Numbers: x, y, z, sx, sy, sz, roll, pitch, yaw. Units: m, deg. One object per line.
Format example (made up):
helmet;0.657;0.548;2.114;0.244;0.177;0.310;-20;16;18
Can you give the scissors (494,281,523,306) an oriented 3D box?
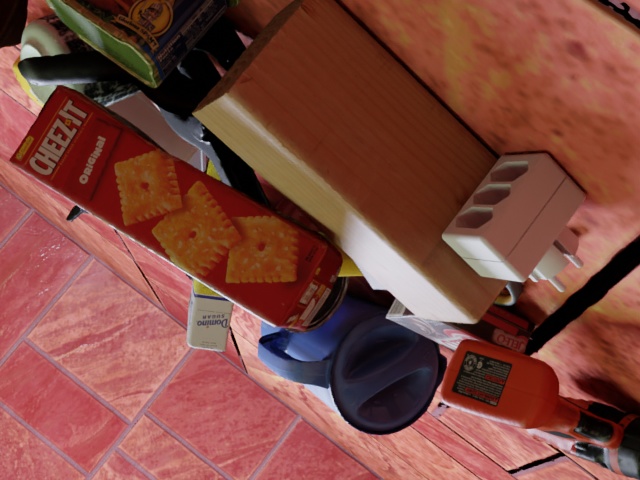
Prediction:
scissors;0.121;0.004;0.767;0.096;0.016;0.202;36;167;11

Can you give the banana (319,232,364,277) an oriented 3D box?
banana;0.014;0.019;0.876;0.070;0.197;0.037;116;148;-48

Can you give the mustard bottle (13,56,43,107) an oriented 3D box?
mustard bottle;-0.269;-0.173;1.132;0.096;0.058;0.192;42;167;-19

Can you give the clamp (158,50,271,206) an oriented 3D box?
clamp;-0.082;-0.101;0.853;0.210;0.036;0.165;50;151;14

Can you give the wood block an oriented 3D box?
wood block;0.033;-0.048;0.668;0.206;0.090;0.090;42;167;-14

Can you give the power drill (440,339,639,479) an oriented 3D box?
power drill;0.201;0.143;0.849;0.187;0.057;0.185;30;167;-37

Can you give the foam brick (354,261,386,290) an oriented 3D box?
foam brick;0.047;-0.006;0.813;0.078;0.053;0.051;57;165;-10

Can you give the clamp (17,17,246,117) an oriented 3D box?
clamp;-0.116;-0.147;0.758;0.171;0.120;0.039;15;175;-10

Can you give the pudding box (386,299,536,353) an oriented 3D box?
pudding box;0.118;0.069;0.913;0.090;0.039;0.114;27;171;-11

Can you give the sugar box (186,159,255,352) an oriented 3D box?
sugar box;-0.097;0.010;1.021;0.048;0.176;0.093;9;-150;-10

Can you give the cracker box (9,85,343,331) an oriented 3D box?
cracker box;-0.091;-0.018;0.766;0.214;0.072;0.164;32;179;8

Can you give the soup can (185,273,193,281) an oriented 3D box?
soup can;-0.101;0.020;1.233;0.069;0.068;0.102;27;-169;41

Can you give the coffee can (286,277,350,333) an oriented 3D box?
coffee can;-0.052;0.026;1.124;0.141;0.102;0.102;25;161;46

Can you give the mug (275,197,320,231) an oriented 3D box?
mug;-0.006;0.001;0.959;0.093;0.081;0.117;45;166;-28

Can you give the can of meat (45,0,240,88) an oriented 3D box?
can of meat;-0.119;-0.162;0.705;0.102;0.084;0.057;36;167;15

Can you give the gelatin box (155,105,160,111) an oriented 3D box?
gelatin box;-0.109;-0.111;0.971;0.089;0.030;0.073;29;165;38

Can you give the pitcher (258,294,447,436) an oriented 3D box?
pitcher;0.013;0.121;1.202;0.149;0.145;0.243;49;167;-23
